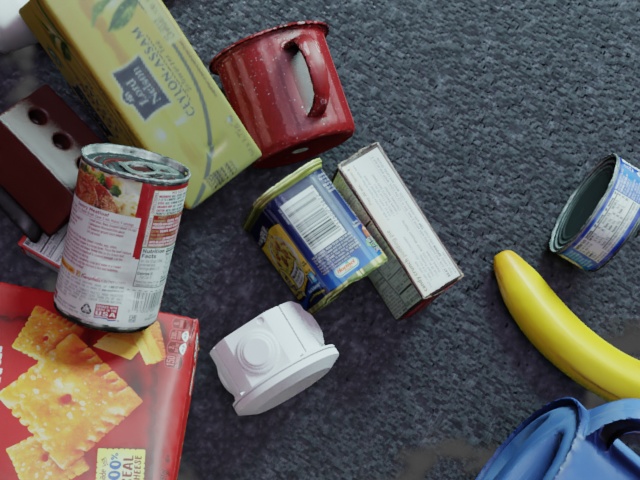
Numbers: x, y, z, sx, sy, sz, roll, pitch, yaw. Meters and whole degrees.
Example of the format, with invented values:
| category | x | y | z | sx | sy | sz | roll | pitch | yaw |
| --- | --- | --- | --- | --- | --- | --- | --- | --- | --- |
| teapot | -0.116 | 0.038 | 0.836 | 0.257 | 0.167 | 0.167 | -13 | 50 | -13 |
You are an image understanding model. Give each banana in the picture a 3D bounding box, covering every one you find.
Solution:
| category | x | y | z | sx | sy | sz | roll | pitch | yaw |
| --- | --- | --- | --- | --- | --- | --- | --- | --- | --- |
| banana | 0.207 | 0.080 | 0.794 | 0.198 | 0.037 | 0.069 | 28 | 56 | -3 |

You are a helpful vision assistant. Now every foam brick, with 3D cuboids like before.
| category | x | y | z | sx | sy | sz | roll | pitch | yaw |
| --- | --- | --- | --- | --- | --- | --- | --- | --- | --- |
| foam brick | -0.180 | -0.053 | 0.708 | 0.078 | 0.051 | 0.052 | 46 | 44 | -5 |

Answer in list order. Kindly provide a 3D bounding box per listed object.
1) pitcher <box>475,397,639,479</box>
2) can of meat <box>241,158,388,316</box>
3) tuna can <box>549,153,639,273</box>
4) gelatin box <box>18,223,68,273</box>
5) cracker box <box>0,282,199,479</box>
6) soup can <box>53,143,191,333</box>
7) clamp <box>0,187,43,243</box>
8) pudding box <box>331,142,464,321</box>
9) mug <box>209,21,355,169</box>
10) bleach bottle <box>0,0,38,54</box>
| category | x | y | z | sx | sy | sz | roll | pitch | yaw |
| --- | --- | --- | --- | --- | --- | --- | --- | --- | --- |
| pitcher | 0.223 | 0.220 | 0.707 | 0.243 | 0.149 | 0.145 | 38 | 73 | -2 |
| can of meat | -0.005 | 0.001 | 0.744 | 0.057 | 0.102 | 0.084 | -35 | 86 | -16 |
| tuna can | 0.208 | -0.019 | 0.791 | 0.033 | 0.086 | 0.086 | 31 | 73 | -3 |
| gelatin box | -0.156 | -0.002 | 0.756 | 0.089 | 0.030 | 0.073 | 29 | 74 | 2 |
| cracker box | -0.192 | 0.110 | 0.670 | 0.213 | 0.072 | 0.164 | 11 | 48 | -7 |
| soup can | -0.124 | -0.001 | 0.665 | 0.068 | 0.068 | 0.102 | 13 | 107 | -6 |
| clamp | -0.269 | -0.081 | 0.748 | 0.164 | 0.036 | 0.210 | 0 | 72 | 1 |
| pudding box | 0.049 | -0.003 | 0.759 | 0.039 | 0.090 | 0.113 | -32 | 83 | -15 |
| mug | -0.020 | -0.105 | 0.762 | 0.093 | 0.117 | 0.081 | -17 | 84 | -25 |
| bleach bottle | -0.142 | -0.230 | 0.800 | 0.250 | 0.068 | 0.102 | -26 | 84 | -16 |
